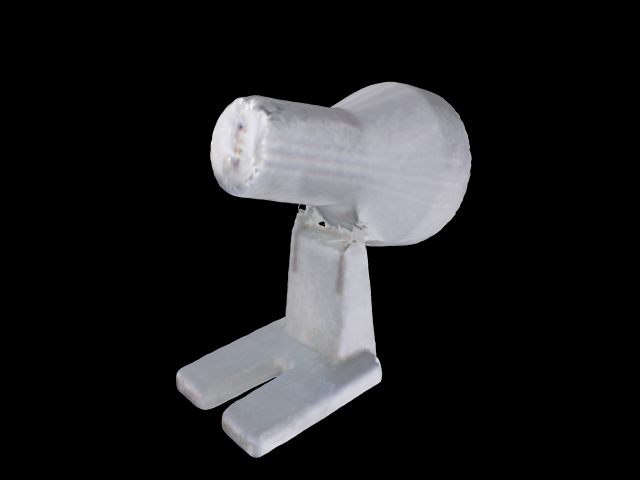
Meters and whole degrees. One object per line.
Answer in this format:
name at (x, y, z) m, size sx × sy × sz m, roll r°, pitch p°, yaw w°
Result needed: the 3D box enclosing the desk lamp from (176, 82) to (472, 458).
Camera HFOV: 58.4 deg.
desk lamp at (0.004, 0.001, 0.400) m, size 0.117 × 0.214 × 0.204 m, roll 22°, pitch 31°, yaw 40°
